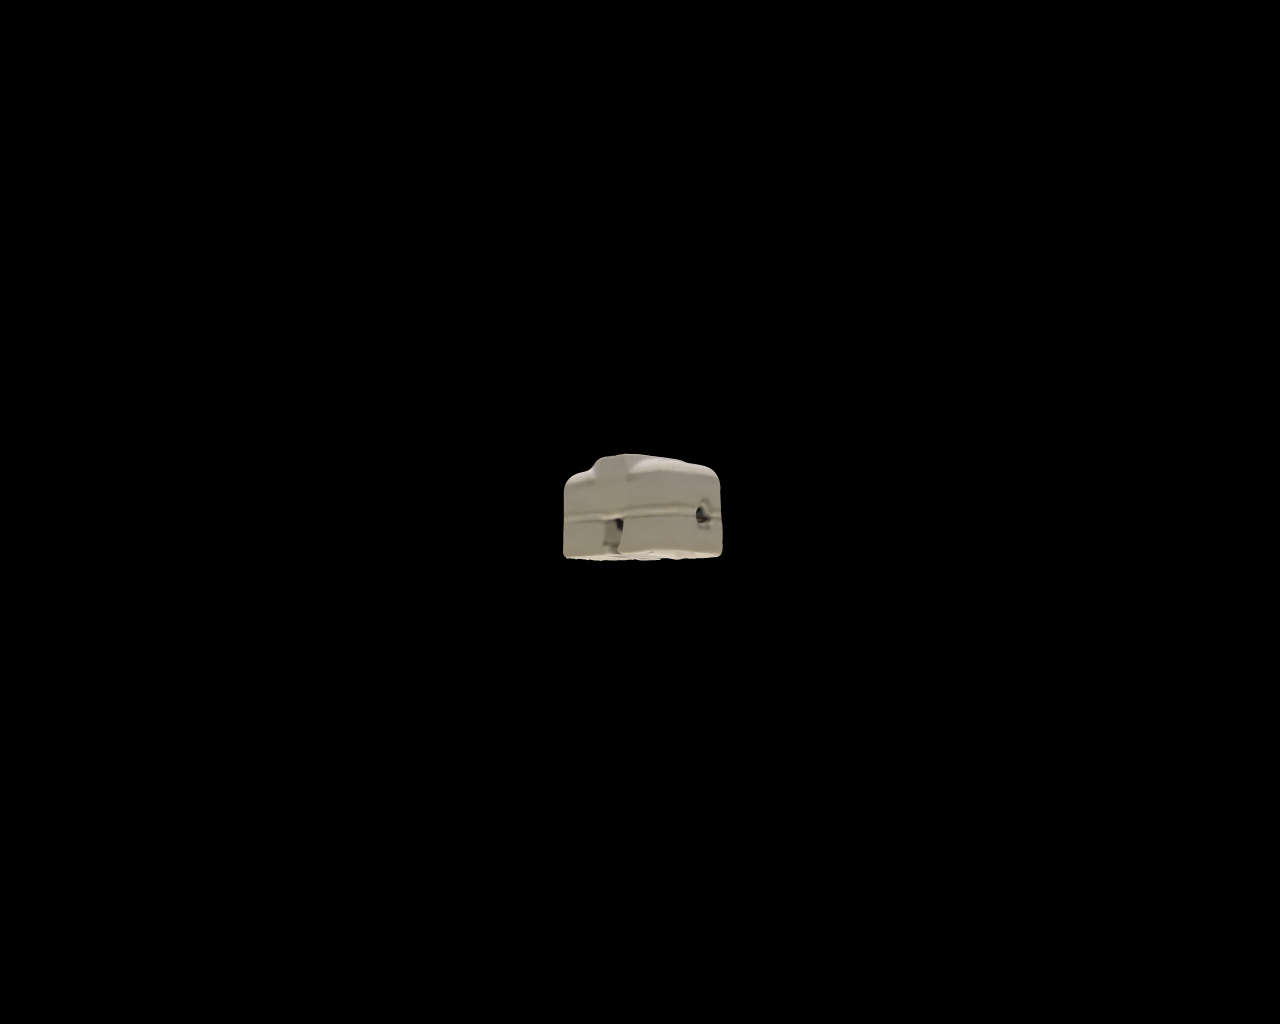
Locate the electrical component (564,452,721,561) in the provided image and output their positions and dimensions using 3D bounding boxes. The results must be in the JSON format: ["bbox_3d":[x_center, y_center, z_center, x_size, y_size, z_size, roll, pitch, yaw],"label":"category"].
[{"bbox_3d":[0.001,-0.003,0.650,0.095,0.059,0.054,-5,-8,40],"label":"electrical component"}]
